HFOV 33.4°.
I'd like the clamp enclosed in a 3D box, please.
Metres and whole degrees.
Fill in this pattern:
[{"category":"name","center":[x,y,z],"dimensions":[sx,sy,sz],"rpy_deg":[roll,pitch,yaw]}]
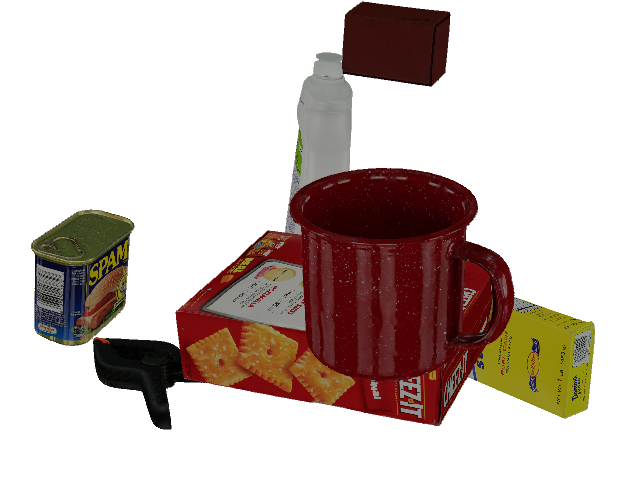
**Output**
[{"category":"clamp","center":[-0.168,0.137,1.087],"dimensions":[0.210,0.036,0.164],"rpy_deg":[9,17,32]}]

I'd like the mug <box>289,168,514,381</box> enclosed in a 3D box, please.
[{"category":"mug","center":[0.042,0.020,0.536],"dimensions":[0.117,0.081,0.093],"rpy_deg":[13,29,29]}]

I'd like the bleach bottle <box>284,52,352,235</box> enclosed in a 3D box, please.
[{"category":"bleach bottle","center":[0.001,-0.067,1.108],"dimensions":[0.068,0.251,0.102],"rpy_deg":[0,28,-11]}]

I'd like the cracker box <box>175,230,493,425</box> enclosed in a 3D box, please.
[{"category":"cracker box","center":[0.018,0.064,0.851],"dimensions":[0.214,0.072,0.164],"rpy_deg":[8,26,23]}]

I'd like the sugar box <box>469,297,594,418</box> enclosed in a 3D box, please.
[{"category":"sugar box","center":[0.193,0.107,1.091],"dimensions":[0.048,0.093,0.177],"rpy_deg":[-12,20,-41]}]

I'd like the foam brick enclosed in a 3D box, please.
[{"category":"foam brick","center":[0.062,-0.161,0.874],"dimensions":[0.078,0.051,0.053],"rpy_deg":[11,26,17]}]

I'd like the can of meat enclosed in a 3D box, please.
[{"category":"can of meat","center":[-0.206,0.032,0.927],"dimensions":[0.057,0.084,0.102],"rpy_deg":[15,25,13]}]
